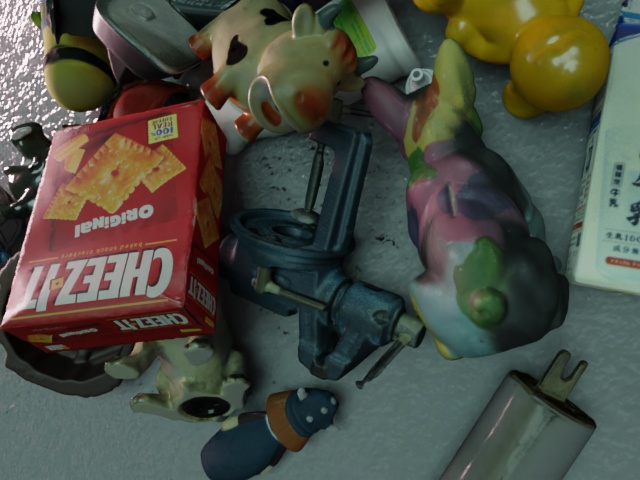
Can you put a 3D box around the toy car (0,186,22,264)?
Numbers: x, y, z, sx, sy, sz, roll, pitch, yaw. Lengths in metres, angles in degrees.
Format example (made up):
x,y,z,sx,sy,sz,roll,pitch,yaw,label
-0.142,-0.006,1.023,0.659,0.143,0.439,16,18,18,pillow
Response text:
x,y,z,sx,sy,sz,roll,pitch,yaw,label
-0.440,-0.028,0.679,0.103,0.161,0.109,-34,58,-30,toy car

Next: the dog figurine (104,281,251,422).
x,y,z,sx,sy,sz,roll,pitch,yaw,label
-0.133,0.077,0.570,0.121,0.172,0.191,-5,45,-1,dog figurine

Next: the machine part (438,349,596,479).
x,y,z,sx,sy,sz,roll,pitch,yaw,label
0.147,0.198,0.444,0.079,0.079,0.243,31,97,21,machine part

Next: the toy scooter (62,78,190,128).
x,y,z,sx,sy,sz,roll,pitch,yaw,label
-0.231,-0.120,0.621,0.135,0.075,0.184,40,103,13,toy scooter

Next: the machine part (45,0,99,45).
x,y,z,sx,sy,sz,roll,pitch,yaw,label
-0.242,-0.258,0.617,0.039,0.139,0.084,-41,72,52,machine part

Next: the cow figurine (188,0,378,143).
x,y,z,sx,sy,sz,roll,pitch,yaw,label
-0.035,-0.148,0.448,0.127,0.085,0.195,-39,41,13,cow figurine

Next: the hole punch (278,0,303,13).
x,y,z,sx,sy,sz,roll,pitch,yaw,label
-0.034,-0.287,0.513,0.116,0.142,0.092,29,52,8,hole punch

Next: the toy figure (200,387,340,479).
x,y,z,sx,sy,sz,roll,pitch,yaw,label
-0.048,0.187,0.532,0.154,0.064,0.058,-34,37,11,toy figure

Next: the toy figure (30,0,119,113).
x,y,z,sx,sy,sz,roll,pitch,yaw,label
-0.299,-0.241,0.652,0.082,0.089,0.180,-14,83,28,toy figure

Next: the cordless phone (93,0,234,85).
x,y,z,sx,sy,sz,roll,pitch,yaw,label
-0.118,-0.215,0.554,0.184,0.146,0.088,9,127,18,cordless phone

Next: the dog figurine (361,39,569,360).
x,y,z,sx,sy,sz,roll,pitch,yaw,label
0.105,-0.041,0.426,0.108,0.191,0.219,-22,99,25,dog figurine

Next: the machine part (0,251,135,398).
x,y,z,sx,sy,sz,roll,pitch,yaw,label
-0.273,0.085,0.599,0.179,0.056,0.179,1,103,2,machine part

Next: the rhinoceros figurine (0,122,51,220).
x,y,z,sx,sy,sz,roll,pitch,yaw,label
-0.333,-0.059,0.659,0.112,0.073,0.190,-38,73,16,rhinoceros figurine

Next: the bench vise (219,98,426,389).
x,y,z,sx,sy,sz,roll,pitch,yaw,label
0.005,-0.003,0.486,0.224,0.129,0.240,25,111,36,bench vise

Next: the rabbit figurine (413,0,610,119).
x,y,z,sx,sy,sz,roll,pitch,yaw,label
0.163,-0.161,0.426,0.122,0.162,0.173,-29,54,15,rabbit figurine
